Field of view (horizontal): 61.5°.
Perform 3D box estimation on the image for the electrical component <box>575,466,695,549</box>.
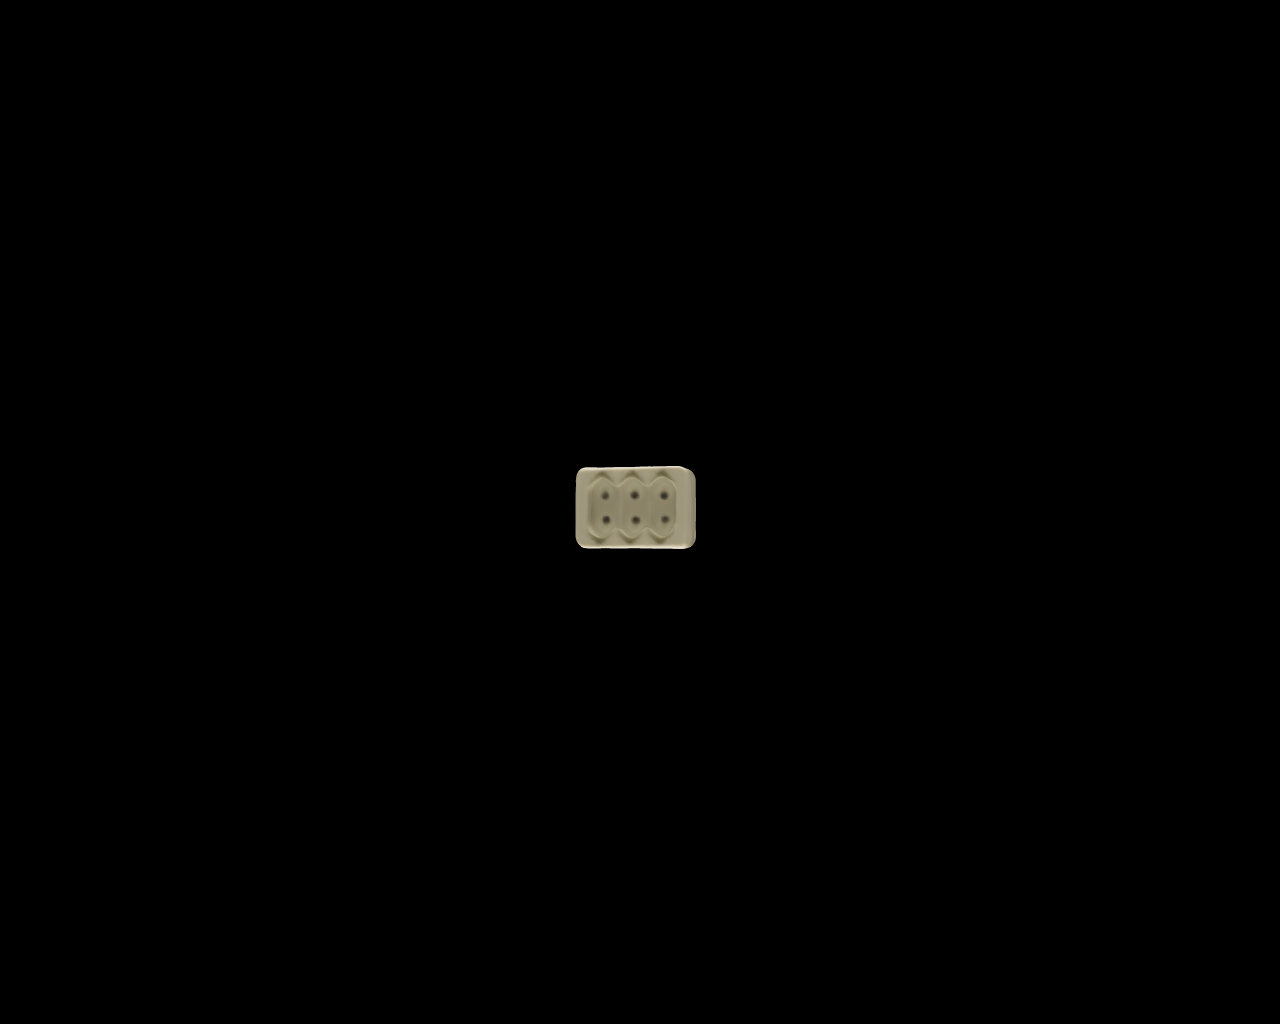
[{"bbox_3d":[0.001,-0.003,0.650,0.066,0.047,0.077,0,0,9],"label":"electrical component"}]
